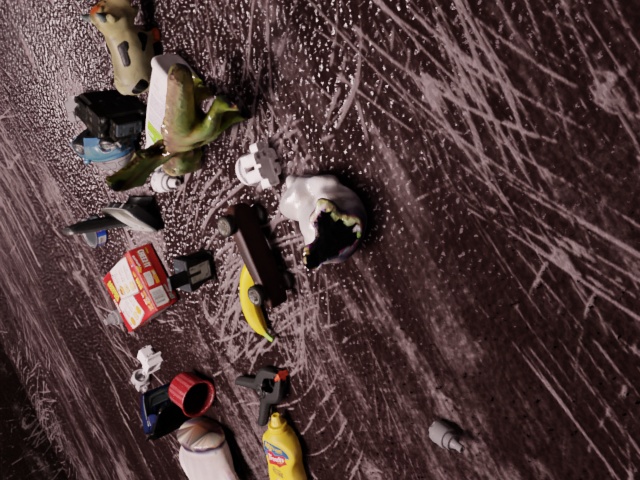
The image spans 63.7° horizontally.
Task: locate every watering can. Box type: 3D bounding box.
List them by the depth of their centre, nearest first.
[{"bbox_3d":[-0.253,0.576,1.289,0.348,0.105,0.222,4,109,42],"label":"watering can"}]

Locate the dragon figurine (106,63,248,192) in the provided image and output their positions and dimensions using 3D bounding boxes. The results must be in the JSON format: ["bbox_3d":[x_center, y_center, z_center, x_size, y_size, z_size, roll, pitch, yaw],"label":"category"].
[{"bbox_3d":[-0.250,-0.161,0.847,0.122,0.411,0.242,43,95,0],"label":"dragon figurine"}]

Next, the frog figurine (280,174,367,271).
[{"bbox_3d":[0.002,-0.041,0.819,0.162,0.123,0.134,-118,18,-59],"label":"frog figurine"}]
